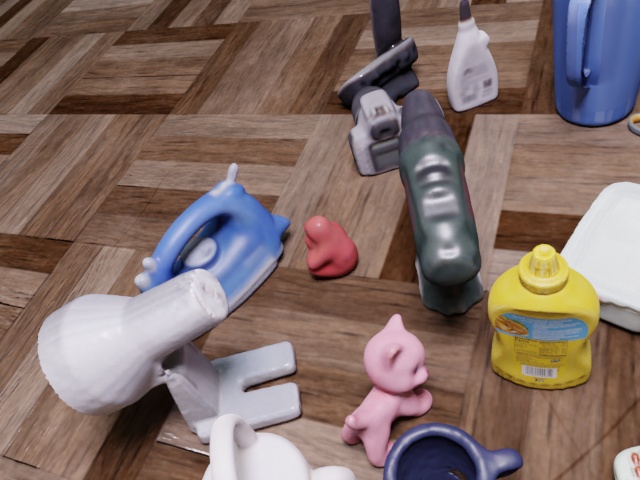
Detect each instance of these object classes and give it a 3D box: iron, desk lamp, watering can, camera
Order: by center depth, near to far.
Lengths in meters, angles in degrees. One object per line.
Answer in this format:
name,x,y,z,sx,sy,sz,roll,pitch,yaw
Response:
watering can,-0.060,0.225,0.496,0.173,0.194,0.100,-31,47,-9
desk lamp,-0.148,0.122,0.605,0.203,0.214,0.117,-17,46,4
iron,-0.161,0.023,0.748,0.118,0.142,0.259,23,61,34
camera,0.105,-0.188,0.870,0.143,0.101,0.136,-18,46,4

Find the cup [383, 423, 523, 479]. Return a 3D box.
cup,0.120,0.219,0.506,0.117,0.095,0.091,-17,46,5

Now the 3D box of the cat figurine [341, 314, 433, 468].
cat figurine,0.065,0.145,0.576,0.067,0.118,0.128,23,61,34

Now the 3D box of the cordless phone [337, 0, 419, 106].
cordless phone,0.085,-0.315,0.932,0.148,0.185,0.093,-42,49,-18

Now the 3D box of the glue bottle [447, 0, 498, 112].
glue bottle,0.224,-0.278,0.859,0.078,0.173,0.037,-20,46,2

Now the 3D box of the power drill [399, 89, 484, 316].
power drill,0.133,-0.024,0.640,0.075,0.209,0.229,-11,47,10

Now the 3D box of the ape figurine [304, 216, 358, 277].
ape figurine,0.007,0.003,0.741,0.075,0.092,0.078,23,61,34
